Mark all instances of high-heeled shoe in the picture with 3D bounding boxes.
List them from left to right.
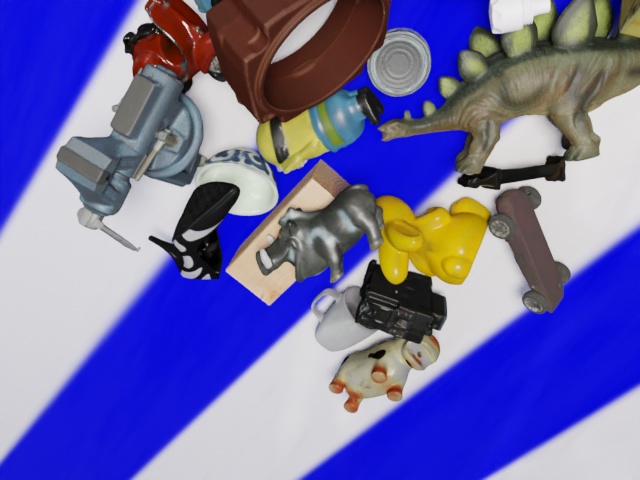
[{"bbox_3d":[-0.155,0.000,0.808,0.145,0.086,0.249,32,143,-32],"label":"high-heeled shoe"}]

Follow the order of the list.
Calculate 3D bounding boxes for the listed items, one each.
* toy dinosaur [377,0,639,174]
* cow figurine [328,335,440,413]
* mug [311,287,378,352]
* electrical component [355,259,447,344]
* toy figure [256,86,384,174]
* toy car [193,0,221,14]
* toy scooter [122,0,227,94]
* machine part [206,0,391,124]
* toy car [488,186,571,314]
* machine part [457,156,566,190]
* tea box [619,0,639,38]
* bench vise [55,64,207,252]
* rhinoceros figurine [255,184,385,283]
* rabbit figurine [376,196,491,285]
[{"bbox_3d":[0.302,-0.199,0.668,0.472,0.105,0.198,-11,110,6],"label":"toy dinosaur"},{"bbox_3d":[0.116,0.203,0.896,0.195,0.127,0.085,-31,108,36],"label":"cow figurine"},{"bbox_3d":[0.031,0.133,0.885,0.109,0.081,0.107,33,125,-14],"label":"mug"},{"bbox_3d":[0.128,0.096,0.832,0.134,0.115,0.058,17,122,0],"label":"electrical component"},{"bbox_3d":[-0.005,-0.158,0.747,0.180,0.082,0.089,-23,92,26],"label":"toy figure"},{"bbox_3d":[-0.095,-0.307,0.667,0.109,0.162,0.102,-40,148,2],"label":"toy car"},{"bbox_3d":[-0.197,-0.255,0.701,0.184,0.075,0.135,-7,134,37],"label":"toy scooter"},{"bbox_3d":[-0.017,-0.238,0.617,0.201,0.201,0.087,-35,74,-9],"label":"machine part"},{"bbox_3d":[0.305,0.017,0.785,0.053,0.089,0.202,-1,125,51],"label":"toy car"},{"bbox_3d":[0.266,-0.090,0.747,0.139,0.084,0.039,-8,93,3],"label":"machine part"},{"bbox_3d":[0.388,-0.296,0.571,0.098,0.169,0.068,16,162,2],"label":"tea box"},{"bbox_3d":[-0.223,-0.106,0.715,0.129,0.240,0.223,18,91,13],"label":"bench vise"},{"bbox_3d":[-0.001,-0.002,0.724,0.190,0.073,0.112,-32,108,22],"label":"rhinoceros figurine"},{"bbox_3d":[0.140,-0.001,0.778,0.173,0.162,0.121,30,131,13],"label":"rabbit figurine"}]
